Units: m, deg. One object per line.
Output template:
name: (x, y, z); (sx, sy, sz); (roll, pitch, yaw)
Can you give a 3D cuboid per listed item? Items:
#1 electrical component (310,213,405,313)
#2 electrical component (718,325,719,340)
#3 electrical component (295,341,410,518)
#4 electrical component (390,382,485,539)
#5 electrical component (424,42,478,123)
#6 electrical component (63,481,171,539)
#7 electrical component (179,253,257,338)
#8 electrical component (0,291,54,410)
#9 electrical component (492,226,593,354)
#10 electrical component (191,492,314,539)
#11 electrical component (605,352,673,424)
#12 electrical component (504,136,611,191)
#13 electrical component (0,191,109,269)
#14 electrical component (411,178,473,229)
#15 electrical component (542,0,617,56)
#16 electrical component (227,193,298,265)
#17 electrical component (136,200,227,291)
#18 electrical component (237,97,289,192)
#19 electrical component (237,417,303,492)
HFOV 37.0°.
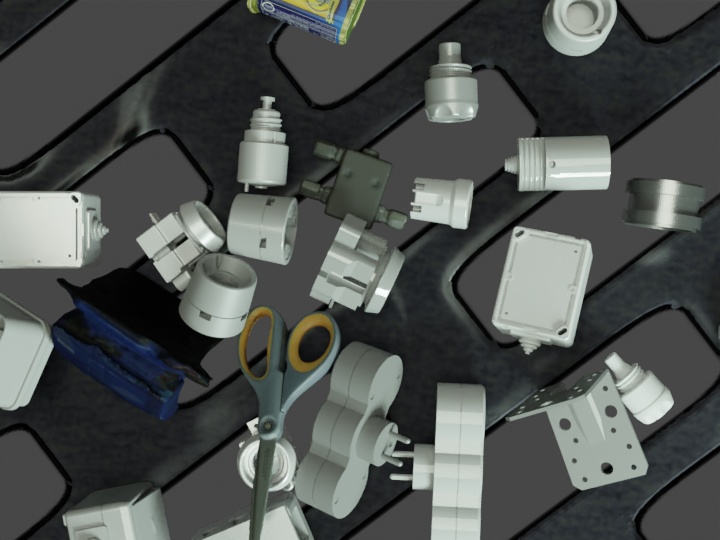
electrical component: (0.000, 0.000, 0.867); (0.057, 0.058, 0.078); (25, 125, 0)
electrical component: (0.314, 0.068, 0.861); (0.043, 0.043, 0.062); (-13, 92, 3)
electrical component: (0.005, 0.133, 0.861); (0.074, 0.052, 0.138); (19, 90, 28)
electrical component: (0.061, 0.160, 0.873); (0.074, 0.052, 0.138); (2, 92, 4)
electrical component: (0.073, -0.152, 0.870); (0.043, 0.043, 0.062); (-2, 90, 3)
electrical component: (-0.194, 0.212, 0.866); (0.061, 0.096, 0.061); (-11, 90, 3)
electrical component: (-0.113, 0.019, 0.867); (0.055, 0.055, 0.047); (24, 120, 2)
electrical component: (-0.308, 0.056, 0.867); (0.113, 0.057, 0.078); (26, 94, 31)
electrical component: (0.145, 0.021, 0.856); (0.062, 0.061, 0.096); (12, 83, 16)
electrical component: (-0.069, 0.270, 0.878); (0.089, 0.062, 0.150); (-23, 90, 3)
electrical component: (0.223, 0.093, 0.871); (0.035, 0.035, 0.061); (-42, 87, 3)
electrical component: (0.157, -0.086, 0.866); (0.081, 0.043, 0.043); (-1, 91, 3)
electrical component: (-0.251, -0.032, 0.881); (0.096, 0.061, 0.061); (0, 91, 3)
electrical component: (0.067, -0.056, 0.875); (0.046, 0.040, 0.040); (8, 92, 9)
electrical component: (0.176, -0.203, 0.860); (0.055, 0.047, 0.055); (0, 91, 3)
electrical component: (-0.079, -0.035, 0.876); (0.047, 0.055, 0.055); (9, 92, 7)
electrical component: (-0.144, -0.025, 0.884); (0.055, 0.048, 0.066); (-36, 89, 11)
electrical component: (-0.078, -0.102, 0.880); (0.040, 0.040, 0.078); (4, 91, 3)
electrical component: (-0.074, 0.153, 0.878); (0.048, 0.055, 0.066); (-26, 90, 4)
